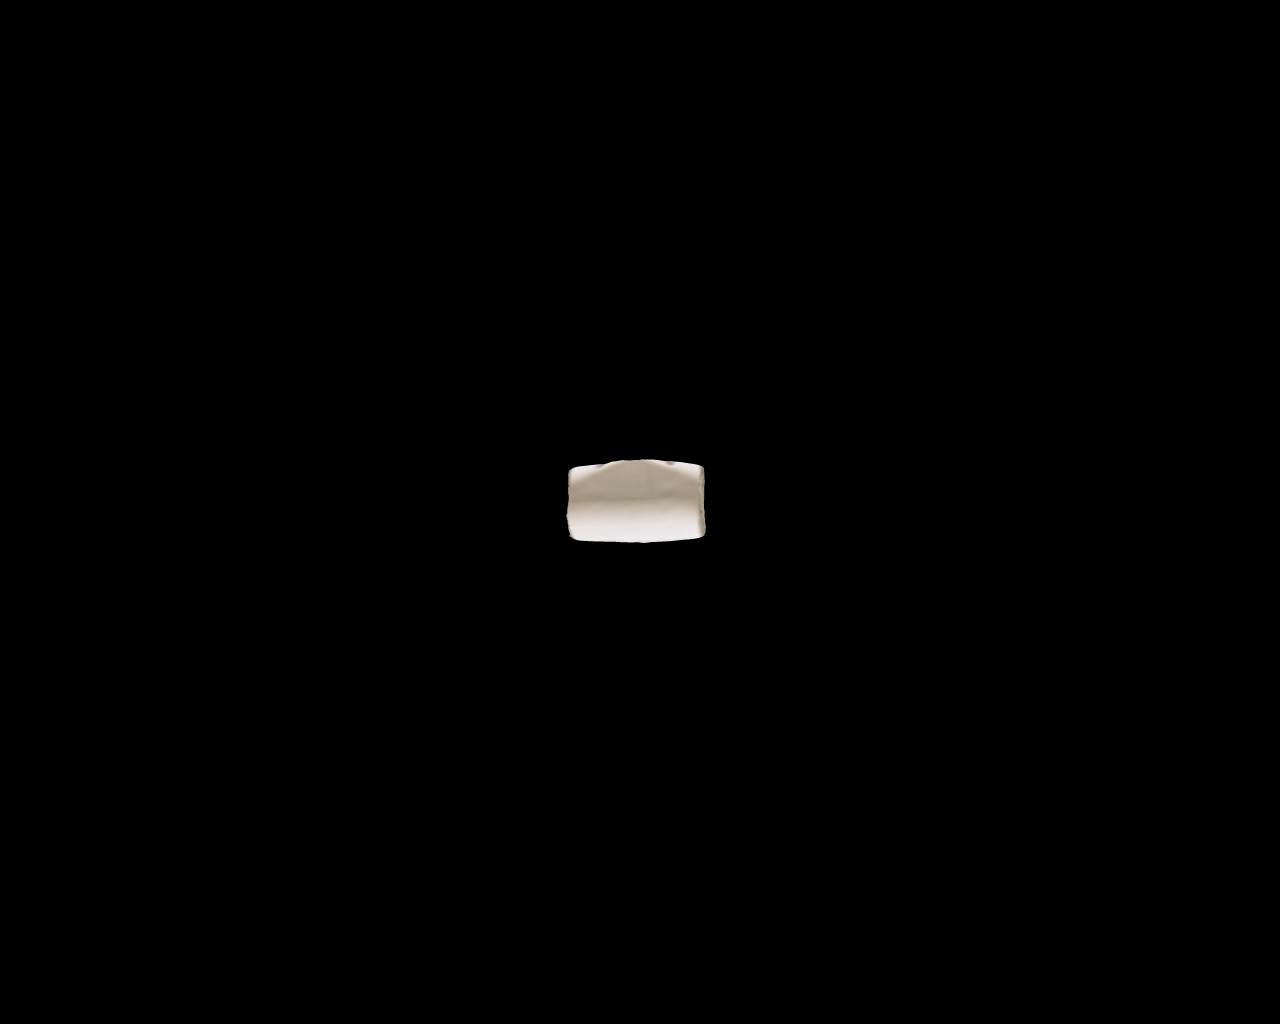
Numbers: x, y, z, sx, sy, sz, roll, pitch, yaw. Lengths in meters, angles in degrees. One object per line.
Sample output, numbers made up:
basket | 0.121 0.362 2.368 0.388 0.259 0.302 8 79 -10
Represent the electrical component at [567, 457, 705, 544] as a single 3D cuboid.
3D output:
electrical component | 0.001 -0.003 0.650 0.077 0.044 0.079 -1 -11 7
